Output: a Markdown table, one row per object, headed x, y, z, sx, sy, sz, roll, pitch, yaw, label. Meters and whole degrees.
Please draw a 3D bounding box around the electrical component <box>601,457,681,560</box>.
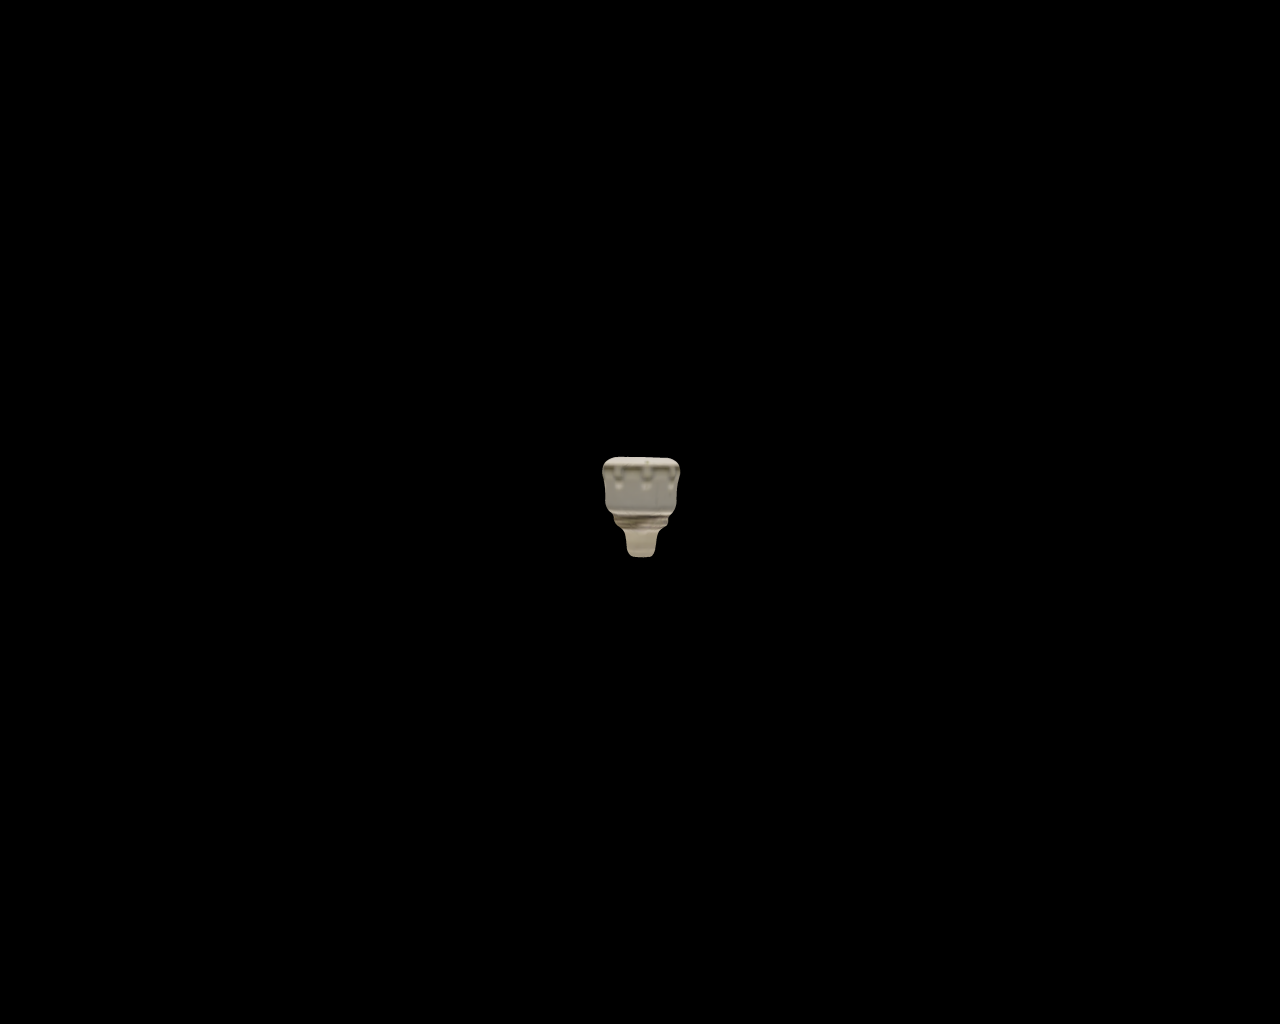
| x | y | z | sx | sy | sz | roll | pitch | yaw | label |
| --- | --- | --- | --- | --- | --- | --- | --- | --- | --- |
| 0.001 | -0.003 | 0.650 | 0.048 | 0.062 | 0.048 | 0 | 2 | 0 | electrical component |
